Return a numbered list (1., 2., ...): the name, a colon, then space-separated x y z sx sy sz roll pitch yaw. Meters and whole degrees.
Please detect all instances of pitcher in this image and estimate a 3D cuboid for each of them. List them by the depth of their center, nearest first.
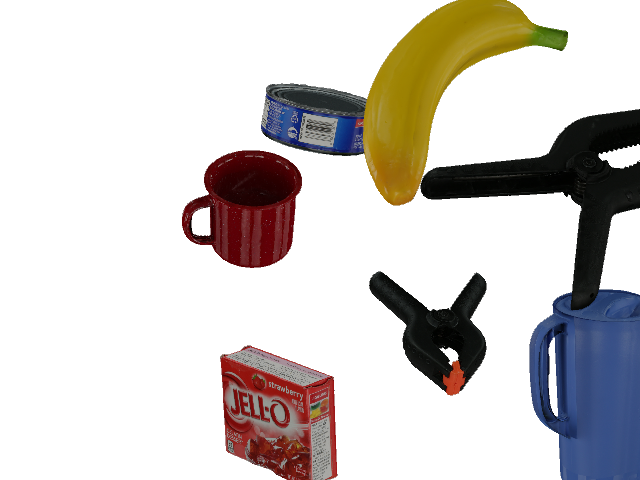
1. pitcher: 0.341 0.189 1.306 0.149 0.243 0.144 4 14 22

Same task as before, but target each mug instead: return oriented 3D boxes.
1. mug: -0.077 -0.025 1.029 0.117 0.081 0.093 -15 44 -21

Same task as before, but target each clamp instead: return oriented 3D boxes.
1. clamp: 0.205 -0.038 0.808 0.209 0.036 0.165 -26 52 -20
2. clamp: 0.125 0.082 1.041 0.120 0.039 0.171 -9 38 -10

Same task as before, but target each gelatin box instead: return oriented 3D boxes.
1. gelatin box: -0.030 0.118 0.721 0.030 0.073 0.089 -16 21 -42

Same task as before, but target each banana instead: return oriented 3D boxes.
1. banana: 0.069 -0.091 0.590 0.070 0.037 0.197 28 49 22

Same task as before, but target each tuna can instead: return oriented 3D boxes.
1. tuna can: -0.001 -0.091 0.797 0.086 0.034 0.086 9 18 -3
